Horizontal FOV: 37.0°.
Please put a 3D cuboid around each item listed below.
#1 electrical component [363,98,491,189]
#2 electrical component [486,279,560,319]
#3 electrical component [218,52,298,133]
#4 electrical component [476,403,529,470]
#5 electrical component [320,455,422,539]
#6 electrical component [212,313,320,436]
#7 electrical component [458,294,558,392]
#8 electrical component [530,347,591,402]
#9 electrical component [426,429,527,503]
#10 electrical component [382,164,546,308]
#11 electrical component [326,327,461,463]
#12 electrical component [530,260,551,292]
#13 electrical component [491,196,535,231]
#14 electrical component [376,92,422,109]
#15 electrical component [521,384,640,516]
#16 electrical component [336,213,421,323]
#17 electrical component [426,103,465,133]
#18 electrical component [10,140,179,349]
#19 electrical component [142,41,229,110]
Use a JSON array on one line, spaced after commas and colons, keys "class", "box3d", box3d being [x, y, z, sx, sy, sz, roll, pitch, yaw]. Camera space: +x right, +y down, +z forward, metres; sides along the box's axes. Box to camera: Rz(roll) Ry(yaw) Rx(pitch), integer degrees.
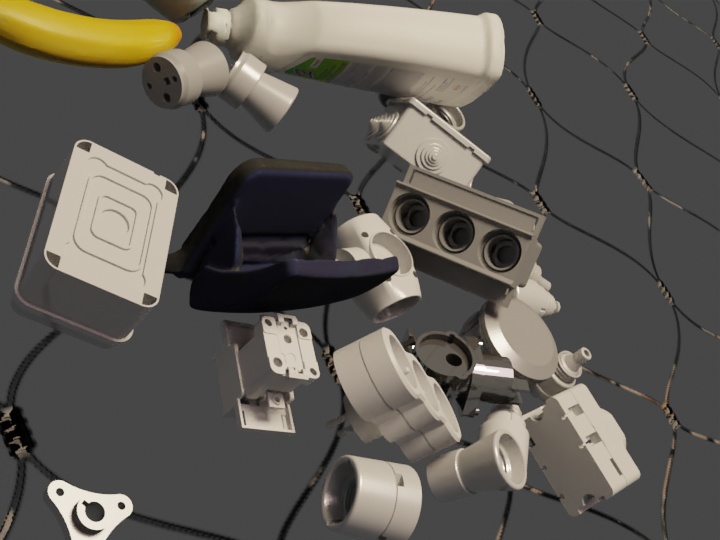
[{"class": "electrical component", "box3d": [0.056, -0.106, 0.947, 0.100, 0.048, 0.100, 36, -1, -15]}, {"class": "electrical component", "box3d": [0.148, 0.028, 0.957, 0.078, 0.040, 0.040, 12, 51, -37]}, {"class": "electrical component", "box3d": [-0.085, -0.146, 0.883, 0.055, 0.045, 0.045, 35, 40, -15]}, {"class": "electrical component", "box3d": [0.112, 0.129, 0.836, 0.040, 0.040, 0.078, 34, 40, -17]}, {"class": "electrical component", "box3d": [0.006, 0.151, 0.707, 0.047, 0.055, 0.055, 19, 46, -27]}, {"class": "electrical component", "box3d": [-0.061, 0.065, 0.709, 0.042, 0.064, 0.081, 11, 51, -36]}, {"class": "electrical component", "box3d": [0.121, 0.065, 0.891, 0.080, 0.051, 0.080, 25, 43, -26]}, {"class": "electrical component", "box3d": [0.171, 0.085, 0.913, 0.035, 0.061, 0.035, 25, 44, -26]}, {"class": "electrical component", "box3d": [0.081, 0.144, 0.774, 0.044, 0.065, 0.044, 38, 40, -41]}, {"class": "electrical component", "box3d": [0.084, -0.027, 0.886, 0.121, 0.078, 0.063, 24, 2, 20]}, {"class": "electrical component", "box3d": [0.013, 0.096, 0.745, 0.138, 0.074, 0.052, 49, 17, -53]}, {"class": "electrical component", "box3d": [0.150, 0.002, 0.986, 0.061, 0.035, 0.035, 31, 41, -23]}, {"class": "electrical component", "box3d": [0.133, -0.046, 1.006, 0.078, 0.040, 0.040, 9, 52, -38]}, {"class": "electrical component", "box3d": [0.028, -0.199, 1.035, 0.079, 0.044, 0.077, 30, 42, -21]}, {"class": "electrical component", "box3d": [0.180, 0.145, 0.879, 0.056, 0.050, 0.089, -13, 68, -48]}, {"class": "electrical component", "box3d": [0.000, 0.000, 0.838, 0.079, 0.044, 0.077, -8, 63, -46]}, {"class": "electrical component", "box3d": [0.070, -0.135, 1.019, 0.040, 0.046, 0.040, 25, 43, -26]}, {"class": "electrical component", "box3d": [-0.167, -0.015, 0.682, 0.078, 0.057, 0.113, 26, 43, -25]}, {"class": "electrical component", "box3d": [-0.136, -0.151, 0.839, 0.045, 0.045, 0.055, 52, 39, 5]}]
